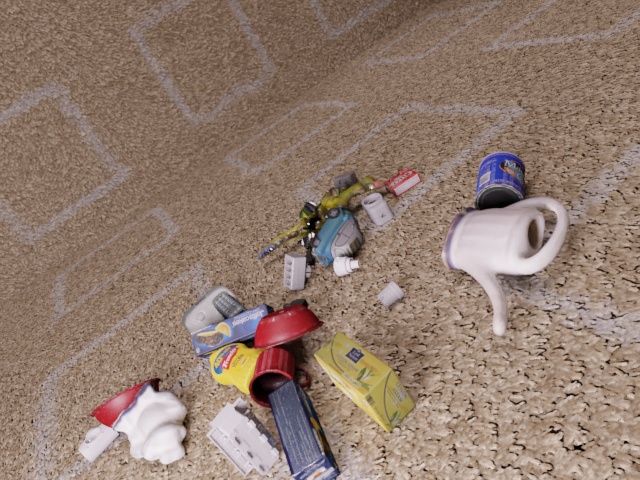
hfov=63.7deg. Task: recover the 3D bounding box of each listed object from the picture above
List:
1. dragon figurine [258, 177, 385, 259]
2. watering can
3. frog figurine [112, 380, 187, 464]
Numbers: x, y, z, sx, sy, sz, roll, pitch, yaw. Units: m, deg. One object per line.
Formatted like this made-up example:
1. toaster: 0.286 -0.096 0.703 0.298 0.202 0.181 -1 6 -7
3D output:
1. dragon figurine: 0.005 -0.077 1.536 0.407 0.121 0.246 -27 8 20
2. watering can: 0.326 0.029 0.969 0.224 0.102 0.353 1 40 49
3. frog figurine: -0.328 0.393 1.067 0.161 0.119 0.140 30 48 21
